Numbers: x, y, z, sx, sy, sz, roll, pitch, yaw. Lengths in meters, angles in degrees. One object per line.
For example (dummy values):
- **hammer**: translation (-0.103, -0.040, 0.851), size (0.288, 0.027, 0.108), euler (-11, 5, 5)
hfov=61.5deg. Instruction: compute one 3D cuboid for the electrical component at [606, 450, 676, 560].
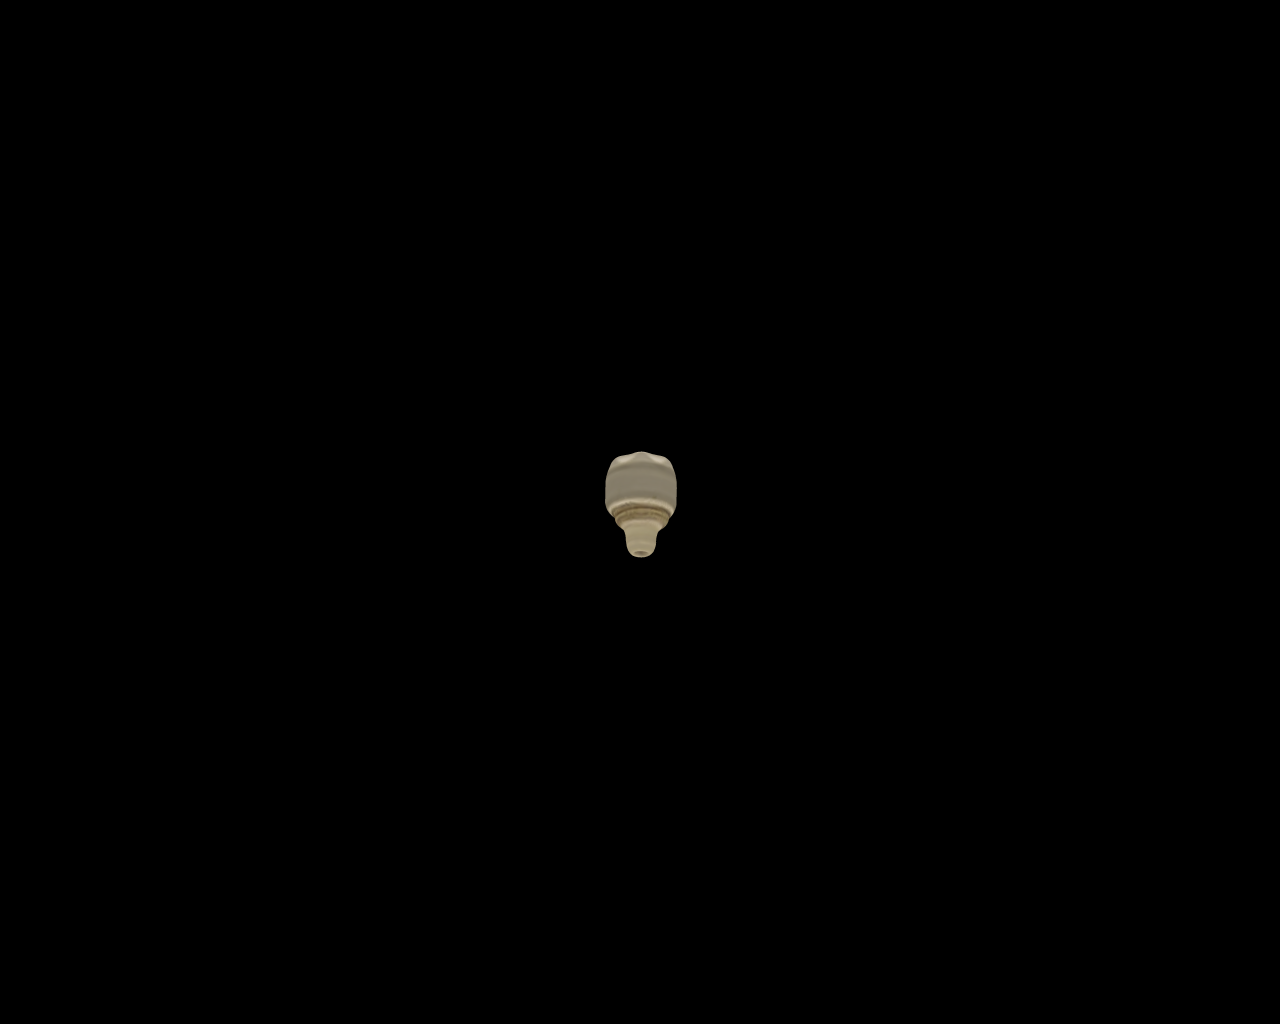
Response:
- **electrical component**: translation (0.001, -0.003, 0.650), size (0.043, 0.062, 0.043), euler (0, -23, 0)
